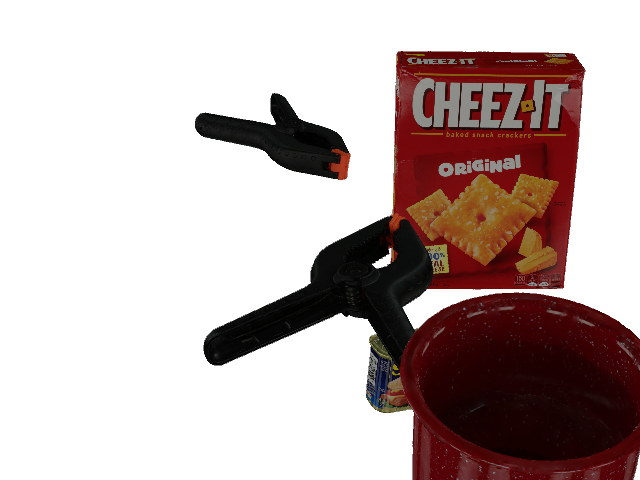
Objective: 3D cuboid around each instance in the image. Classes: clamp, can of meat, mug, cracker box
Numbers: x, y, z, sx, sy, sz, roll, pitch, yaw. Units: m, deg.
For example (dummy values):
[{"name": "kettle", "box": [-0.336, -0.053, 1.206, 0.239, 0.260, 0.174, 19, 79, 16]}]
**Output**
[{"name": "clamp", "box": [0.017, 0.039, 0.792, 0.165, 0.036, 0.209, 1, 29, 17]}, {"name": "clamp", "box": [-0.044, -0.104, 1.085, 0.120, 0.039, 0.172, -22, 37, -30]}, {"name": "can of meat", "box": [0.108, 0.162, 1.327, 0.102, 0.084, 0.057, -5, 27, -21]}, {"name": "mug", "box": [0.088, 0.080, 0.399, 0.117, 0.081, 0.093, 4, 36, 9]}, {"name": "cracker box", "box": [0.148, -0.061, 0.981, 0.164, 0.214, 0.072, 1, 22, 1]}]
